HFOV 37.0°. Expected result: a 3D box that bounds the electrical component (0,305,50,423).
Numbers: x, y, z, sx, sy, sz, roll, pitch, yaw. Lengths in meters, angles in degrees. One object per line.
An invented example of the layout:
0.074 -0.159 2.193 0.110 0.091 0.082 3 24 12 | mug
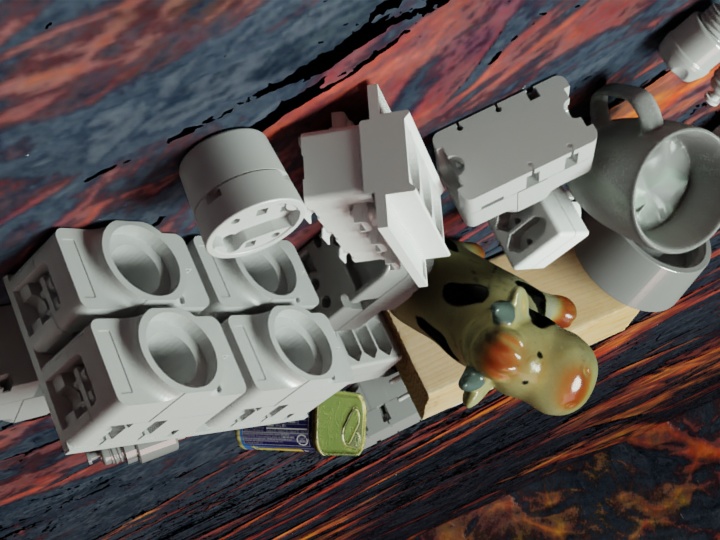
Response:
-0.195 0.053 0.627 0.089 0.050 0.055 -12 156 -34 | electrical component

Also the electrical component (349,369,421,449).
0.024 0.140 1.115 0.089 0.055 0.050 -27 161 3 | electrical component

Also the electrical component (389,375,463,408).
0.064 0.097 1.022 0.079 0.077 0.043 -32 160 20 | electrical component

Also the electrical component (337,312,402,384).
-0.017 0.076 0.913 0.066 0.047 0.077 -7 153 -43 | electrical component

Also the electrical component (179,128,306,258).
-0.062 -0.040 0.557 0.055 0.047 0.055 -23 160 -9 | electrical component

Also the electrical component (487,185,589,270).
0.133 -0.040 0.772 0.077 0.065 0.047 -3 150 -48 | electrical component

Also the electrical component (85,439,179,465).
-0.184 0.138 0.874 0.078 0.040 0.040 -19 160 -19 | electrical component

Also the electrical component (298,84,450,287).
0.009 -0.041 0.607 0.063 0.078 0.121 -7 163 11 | electrical component

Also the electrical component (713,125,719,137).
0.318 -0.102 0.853 0.096 0.061 0.061 -13 157 -33 | electrical component

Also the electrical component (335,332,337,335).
-0.054 0.047 0.803 0.065 0.044 0.044 -17 159 -10 | electrical component

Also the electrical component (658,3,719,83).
0.215 -0.145 0.655 0.035 0.035 0.061 -2 147 -49 | electrical component

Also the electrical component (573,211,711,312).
0.236 -0.027 0.882 0.108 0.108 0.060 -11 150 -36 | electrical component

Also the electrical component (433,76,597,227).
0.096 -0.071 0.670 0.089 0.050 0.055 -26 161 -1 | electrical component

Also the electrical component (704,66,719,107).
0.262 -0.138 0.721 0.040 0.040 0.078 -11 156 -37 | electrical component

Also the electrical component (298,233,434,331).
0.000 0.000 0.728 0.095 0.053 0.059 -39 157 33 | electrical component

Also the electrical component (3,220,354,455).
-0.094 0.034 0.621 0.060 0.105 0.186 -38 157 31 | electrical component
